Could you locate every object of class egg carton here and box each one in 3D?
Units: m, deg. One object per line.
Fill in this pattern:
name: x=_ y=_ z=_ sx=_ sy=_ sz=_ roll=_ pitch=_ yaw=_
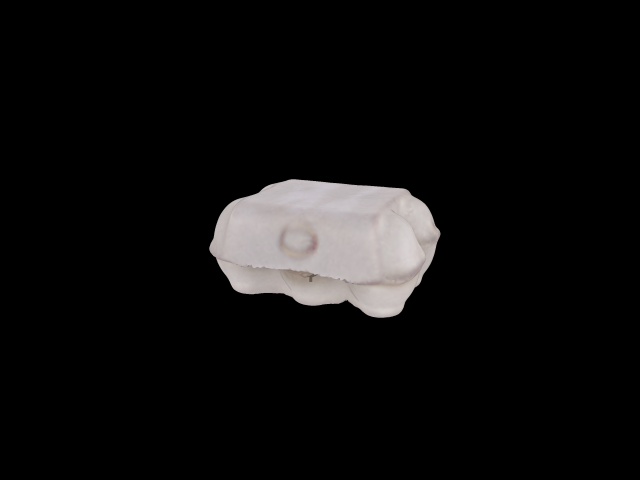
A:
egg carton: x=0.004 y=0.001 z=0.400 sx=0.150 sy=0.069 sz=0.107 roll=7 pitch=19 yaw=21
